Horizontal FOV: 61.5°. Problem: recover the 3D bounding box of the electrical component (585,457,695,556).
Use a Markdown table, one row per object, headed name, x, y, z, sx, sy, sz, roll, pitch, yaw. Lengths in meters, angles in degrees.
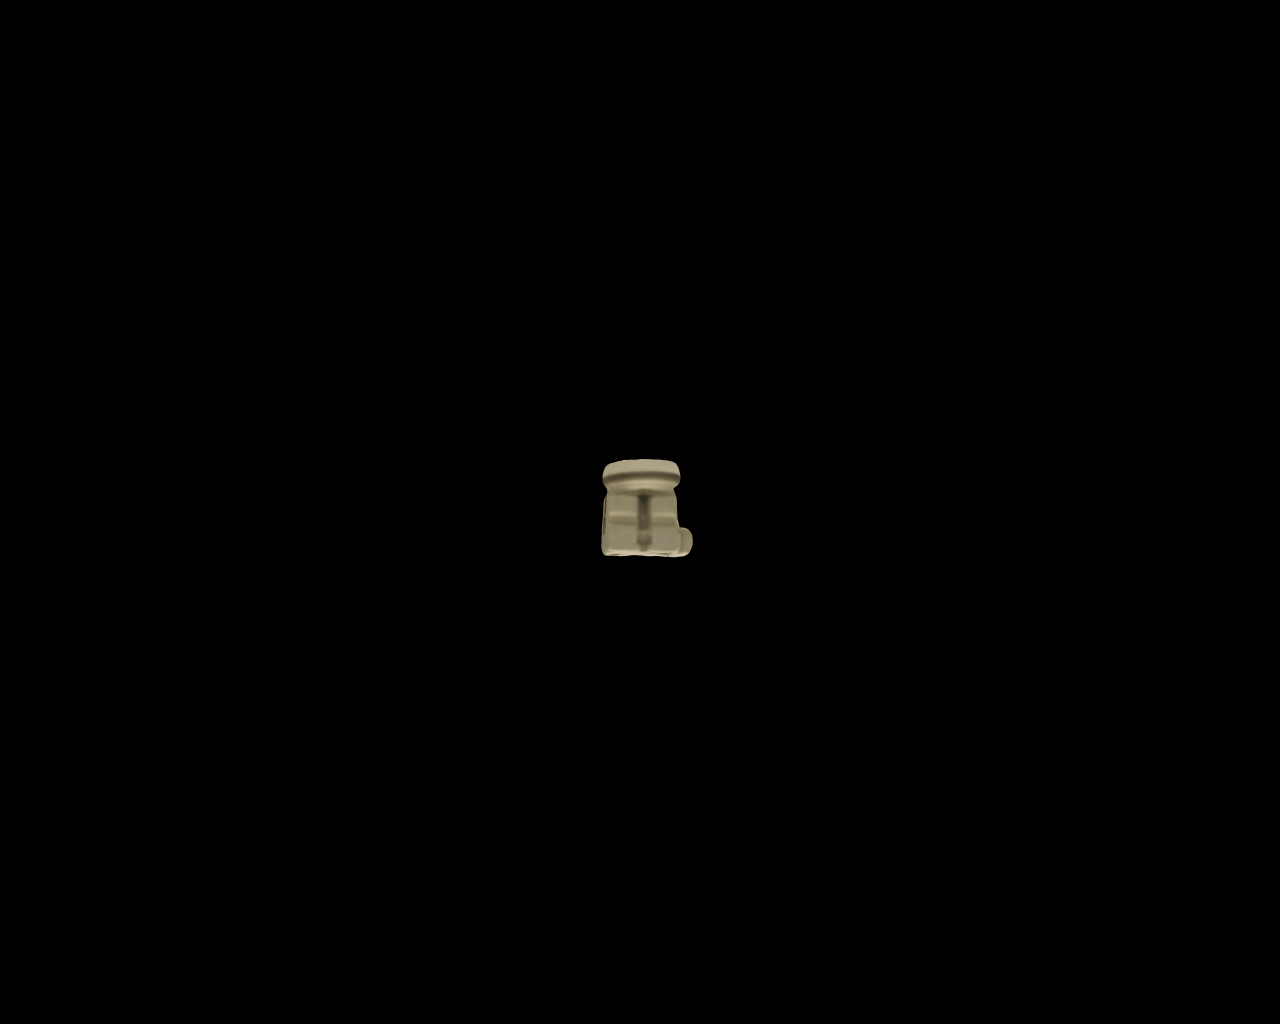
| name | x | y | z | sx | sy | sz | roll | pitch | yaw |
| --- | --- | --- | --- | --- | --- | --- | --- | --- | --- |
| electrical component | 0.001 | -0.003 | 0.650 | 0.066 | 0.055 | 0.048 | 1 | -7 | -9 |
